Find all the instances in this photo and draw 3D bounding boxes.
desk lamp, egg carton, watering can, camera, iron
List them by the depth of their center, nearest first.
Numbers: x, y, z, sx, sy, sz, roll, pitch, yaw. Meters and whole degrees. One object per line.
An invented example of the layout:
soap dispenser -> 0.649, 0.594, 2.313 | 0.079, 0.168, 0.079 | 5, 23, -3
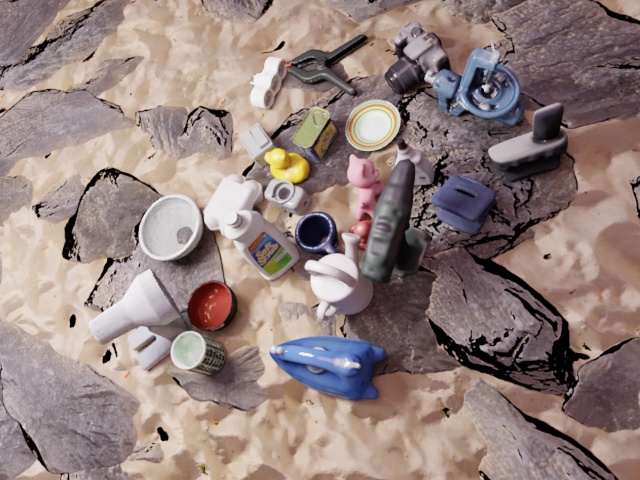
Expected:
iron -> -0.010, 0.234, 1.115 | 0.257, 0.142, 0.119 | 6, 73, 22
watering can -> 0.034, 0.071, 1.129 | 0.100, 0.194, 0.173 | -4, 69, 19
desk lamp -> -0.375, 0.174, 1.231 | 0.203, 0.214, 0.117 | -40, 62, 3
camera -> 0.204, -0.409, 1.298 | 0.137, 0.101, 0.143 | -37, 62, 4
egg carton -> -0.203, -0.080, 1.344 | 0.107, 0.069, 0.150 | 23, 80, 26

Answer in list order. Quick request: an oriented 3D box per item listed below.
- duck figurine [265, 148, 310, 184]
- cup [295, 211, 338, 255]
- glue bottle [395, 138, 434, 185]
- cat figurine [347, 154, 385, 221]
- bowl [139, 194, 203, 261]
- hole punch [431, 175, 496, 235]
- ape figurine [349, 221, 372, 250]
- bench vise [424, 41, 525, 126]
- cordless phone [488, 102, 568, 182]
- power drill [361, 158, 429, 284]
duck figurine -> -0.080, -0.178, 1.325 | 0.104, 0.086, 0.077 | 16, 77, 25
cup -> 0.011, 0.004, 1.218 | 0.091, 0.095, 0.117 | -42, 62, 1
glue bottle -> 0.183, -0.162, 1.172 | 0.078, 0.173, 0.037 | 1, 71, 21
cat figurine -> 0.094, -0.116, 1.220 | 0.067, 0.118, 0.128 | -5, 69, 19
bowl -> -0.343, -0.021, 1.371 | 0.167, 0.075, 0.167 | -7, 68, 18
hole punch -> 0.288, -0.081, 1.150 | 0.108, 0.091, 0.101 | 28, 82, 27
ape figurine -> 0.095, -0.012, 1.195 | 0.076, 0.092, 0.077 | -32, 63, 7
bench vise -> 0.304, -0.312, 1.157 | 0.206, 0.220, 0.121 | 5, 72, 22
cordless phone -> 0.398, -0.200, 1.100 | 0.147, 0.185, 0.094 | -21, 65, 12
power drill -> 0.151, -0.016, 1.110 | 0.075, 0.209, 0.230 | 14, 76, 25
